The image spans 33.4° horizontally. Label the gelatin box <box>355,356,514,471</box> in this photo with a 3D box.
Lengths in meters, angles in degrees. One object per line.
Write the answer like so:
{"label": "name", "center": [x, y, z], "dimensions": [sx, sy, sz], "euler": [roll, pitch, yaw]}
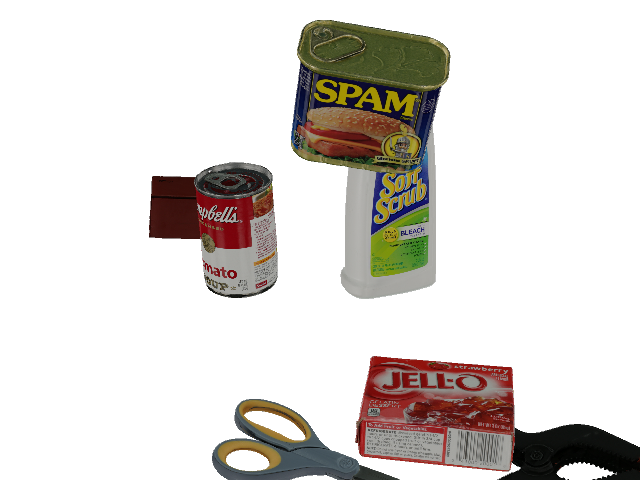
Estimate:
{"label": "gelatin box", "center": [0.069, 0.100, 0.631], "dimensions": [0.089, 0.030, 0.073], "euler": [5, 24, 8]}

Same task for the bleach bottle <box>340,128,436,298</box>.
{"label": "bleach bottle", "center": [0.067, -0.070, 1.090], "dimensions": [0.102, 0.251, 0.068], "euler": [-10, 22, -16]}

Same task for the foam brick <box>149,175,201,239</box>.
{"label": "foam brick", "center": [-0.147, -0.036, 1.161], "dimensions": [0.078, 0.051, 0.053], "euler": [2, 27, -9]}

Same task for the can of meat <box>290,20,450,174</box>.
{"label": "can of meat", "center": [0.031, -0.097, 0.739], "dimensions": [0.102, 0.057, 0.084], "euler": [10, -44, 0]}

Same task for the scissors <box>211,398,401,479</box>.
{"label": "scissors", "center": [0.001, 0.181, 0.815], "dimensions": [0.202, 0.016, 0.096], "euler": [27, 39, 31]}

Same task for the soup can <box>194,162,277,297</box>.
{"label": "soup can", "center": [-0.073, -0.009, 0.942], "dimensions": [0.068, 0.102, 0.068], "euler": [-2, 28, 1]}

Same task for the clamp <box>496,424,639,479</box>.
{"label": "clamp", "center": [0.175, 0.199, 0.889], "dimensions": [0.210, 0.036, 0.164], "euler": [3, 39, 23]}
